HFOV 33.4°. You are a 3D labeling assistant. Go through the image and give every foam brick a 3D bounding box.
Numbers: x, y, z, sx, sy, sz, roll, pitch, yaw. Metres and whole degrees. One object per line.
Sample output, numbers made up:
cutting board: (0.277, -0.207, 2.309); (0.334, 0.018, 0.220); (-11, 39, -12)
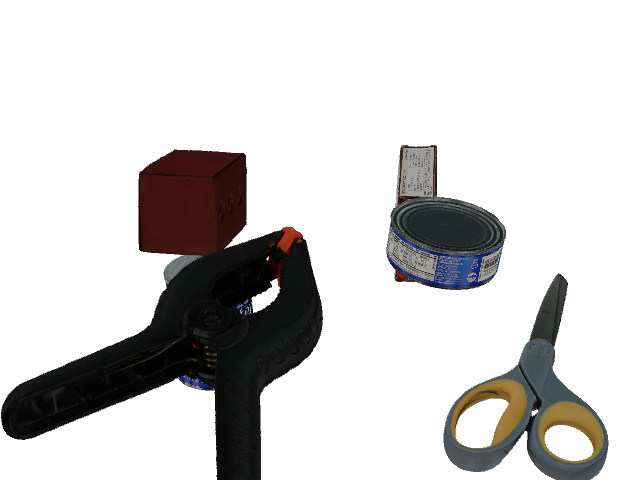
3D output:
foam brick: (-0.082, -0.026, 0.696); (0.051, 0.053, 0.078); (5, 18, 10)

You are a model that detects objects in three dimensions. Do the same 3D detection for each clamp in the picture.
clamp: (-0.043, 0.055, 0.482); (0.120, 0.039, 0.171); (29, 48, 22)

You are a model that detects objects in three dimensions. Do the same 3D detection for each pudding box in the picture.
pudding box: (0.089, -0.027, 0.992); (0.039, 0.090, 0.113); (2, 30, 3)

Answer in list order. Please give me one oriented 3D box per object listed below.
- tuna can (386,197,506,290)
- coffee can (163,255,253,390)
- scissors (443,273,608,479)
tuna can: (0.092, 0.002, 0.792); (0.086, 0.034, 0.086); (5, 29, -3)
coffee can: (-0.132, 0.096, 1.297); (0.103, 0.140, 0.103); (-3, 25, 1)
scissors: (0.143, 0.079, 0.629); (0.096, 0.016, 0.201); (20, 36, 29)
